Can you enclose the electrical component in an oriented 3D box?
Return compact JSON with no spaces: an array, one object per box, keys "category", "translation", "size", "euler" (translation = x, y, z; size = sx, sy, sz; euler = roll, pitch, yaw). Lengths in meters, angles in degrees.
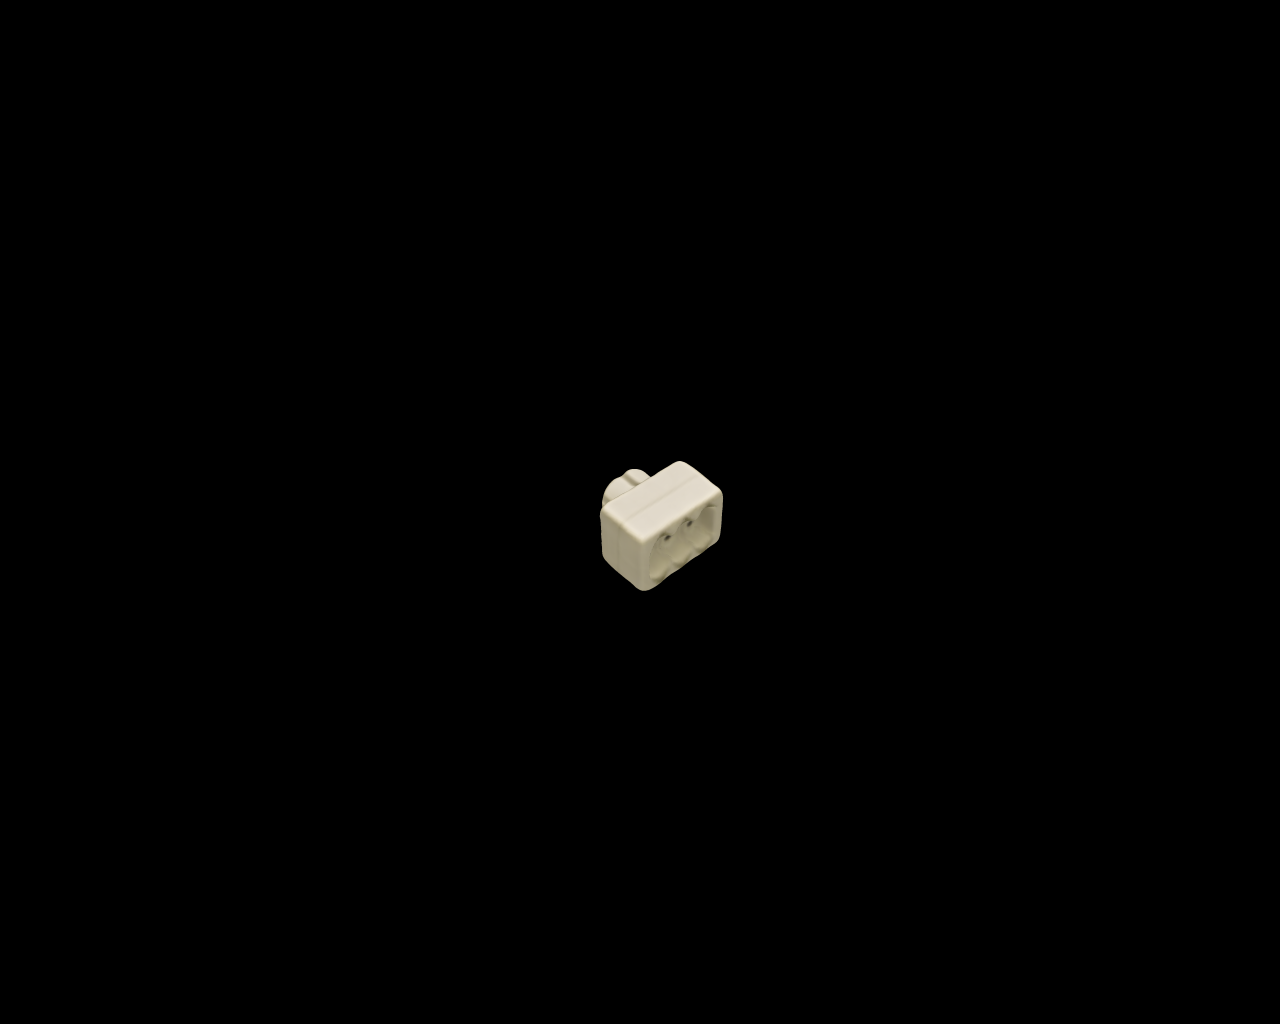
[{"category":"electrical component","translation":[0.001,-0.003,0.650],"size":[0.066,0.047,0.077],"euler":[-32,54,-27]}]
